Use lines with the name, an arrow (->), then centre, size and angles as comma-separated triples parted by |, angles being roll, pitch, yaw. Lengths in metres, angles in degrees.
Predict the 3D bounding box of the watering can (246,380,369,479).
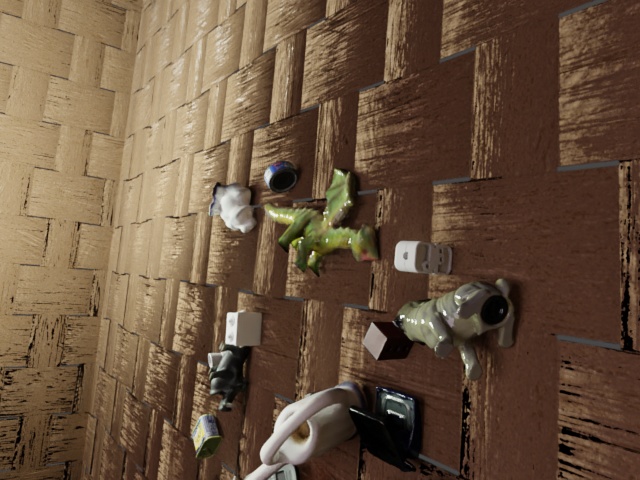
watering can -> -0.033, 0.394, 1.026 | 0.106, 0.225, 0.341 | 52, 126, 29

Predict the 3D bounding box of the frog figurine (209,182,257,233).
frog figurine -> -0.246, -0.096, 1.562 | 0.160, 0.123, 0.136 | 28, 100, 16

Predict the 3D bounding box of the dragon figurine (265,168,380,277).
dragon figurine -> 0.004, -0.061, 1.213 | 0.241, 0.121, 0.418 | -50, 45, 11
